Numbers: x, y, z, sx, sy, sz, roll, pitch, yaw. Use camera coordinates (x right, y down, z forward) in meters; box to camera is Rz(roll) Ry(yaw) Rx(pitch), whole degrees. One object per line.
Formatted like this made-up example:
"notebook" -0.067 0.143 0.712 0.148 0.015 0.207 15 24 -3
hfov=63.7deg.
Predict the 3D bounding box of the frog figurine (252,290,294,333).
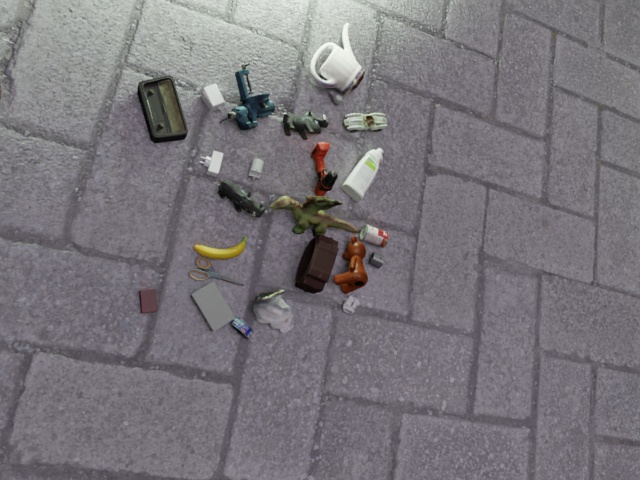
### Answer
"frog figurine" -0.166 0.270 1.859 0.137 0.123 0.159 -16 95 10

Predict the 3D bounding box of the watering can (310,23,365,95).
"watering can" 0.100 -0.758 2.183 0.223 0.103 0.353 39 66 -11

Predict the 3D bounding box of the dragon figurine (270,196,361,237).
"dragon figurine" 0.006 -0.097 1.937 0.410 0.240 0.124 8 73 -17
